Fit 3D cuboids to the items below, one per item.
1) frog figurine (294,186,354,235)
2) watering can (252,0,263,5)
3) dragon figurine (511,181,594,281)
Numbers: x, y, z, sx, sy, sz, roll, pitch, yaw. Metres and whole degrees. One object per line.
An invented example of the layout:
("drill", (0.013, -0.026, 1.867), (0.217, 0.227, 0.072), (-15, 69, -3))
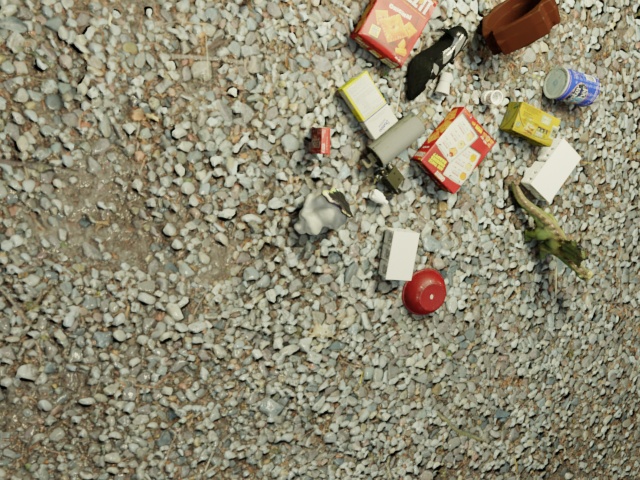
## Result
("frog figurine", (0.004, -0.074, 1.476), (0.136, 0.126, 0.157), (30, 127, -30))
("watering can", (-0.078, -0.765, 1.289), (0.349, 0.105, 0.221), (-39, 110, -8))
("dragon figurine", (0.773, -0.013, 1.673), (0.122, 0.246, 0.405), (-42, 114, 0))
